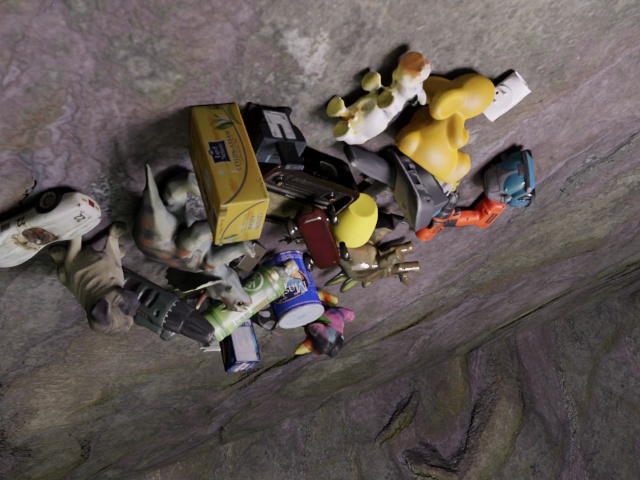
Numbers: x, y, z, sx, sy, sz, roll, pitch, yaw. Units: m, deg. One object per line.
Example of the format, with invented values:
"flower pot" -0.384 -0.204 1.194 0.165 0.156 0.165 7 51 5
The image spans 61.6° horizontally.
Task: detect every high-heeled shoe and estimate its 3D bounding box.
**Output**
"high-heeled shoe" -0.134 0.146 1.316 0.145 0.086 0.248 -62 162 9

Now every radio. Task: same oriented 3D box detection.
"radio" -0.045 -0.089 0.898 0.131 0.073 0.229 -35 153 30

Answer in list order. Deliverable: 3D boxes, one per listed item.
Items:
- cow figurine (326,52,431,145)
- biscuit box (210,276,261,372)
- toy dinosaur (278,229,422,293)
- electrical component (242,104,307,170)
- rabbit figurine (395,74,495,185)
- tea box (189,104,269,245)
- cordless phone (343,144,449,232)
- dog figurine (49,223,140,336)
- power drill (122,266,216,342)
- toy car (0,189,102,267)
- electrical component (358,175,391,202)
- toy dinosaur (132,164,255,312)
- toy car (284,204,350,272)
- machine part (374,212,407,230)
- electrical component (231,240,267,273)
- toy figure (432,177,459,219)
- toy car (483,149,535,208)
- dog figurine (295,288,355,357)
"cow figurine" 0.099 -0.204 0.799 0.167 0.068 0.098 -30 158 24
"biscuit box" -0.186 0.176 1.148 0.059 0.203 0.063 3 146 -34
"toy dinosaur" 0.093 0.044 1.224 0.199 0.105 0.470 -28 147 22
"electrical component" -0.059 -0.134 0.756 0.075 0.119 0.047 -5 148 -35
"rabbit figurine" 0.200 -0.200 0.864 0.173 0.122 0.162 -46 137 16
"tea box" -0.128 -0.091 0.730 0.068 0.170 0.098 -9 152 -21
"cordless phone" 0.123 -0.100 0.925 0.184 0.147 0.089 13 135 -46
"dog figurine" -0.363 0.087 0.869 0.121 0.190 0.172 -7 152 -26
"power drill" -0.303 0.142 1.029 0.086 0.232 0.207 -60 -179 -15
"toy car" -0.422 -0.013 0.786 0.202 0.056 0.073 -24 153 5
"electrical component" 0.099 -0.101 1.042 0.063 0.021 0.094 -33 152 23
"toy dinosaur" -0.231 0.000 0.897 0.192 0.131 0.404 -27 147 11
"toy car" -0.002 -0.003 0.958 0.089 0.053 0.202 -20 151 3
"machine part" 0.110 -0.036 1.115 0.139 0.084 0.039 -8 108 -22
"electrical component" -0.155 0.029 1.081 0.078 0.045 0.102 -56 149 5
"toy figure" 0.209 -0.093 1.076 0.082 0.089 0.180 -46 167 -12
"toy car" 0.403 -0.125 1.152 0.103 0.109 0.161 -2 169 14
"dog figurine" -0.012 0.203 1.301 0.108 0.192 0.219 -59 161 15
